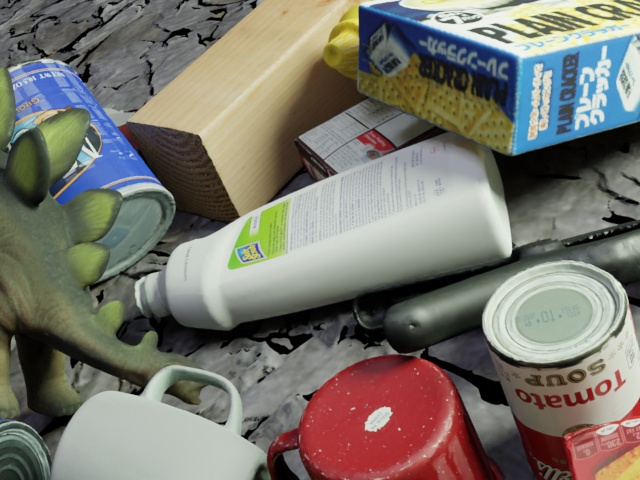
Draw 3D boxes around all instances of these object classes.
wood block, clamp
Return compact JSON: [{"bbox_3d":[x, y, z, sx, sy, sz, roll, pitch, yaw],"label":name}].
[{"bbox_3d":[-0.041,-0.116,0.848,0.090,0.091,0.205,14,52,42],"label":"wood block"},{"bbox_3d":[0.118,0.021,0.580,0.210,0.036,0.164,-15,2,3],"label":"clamp"}]

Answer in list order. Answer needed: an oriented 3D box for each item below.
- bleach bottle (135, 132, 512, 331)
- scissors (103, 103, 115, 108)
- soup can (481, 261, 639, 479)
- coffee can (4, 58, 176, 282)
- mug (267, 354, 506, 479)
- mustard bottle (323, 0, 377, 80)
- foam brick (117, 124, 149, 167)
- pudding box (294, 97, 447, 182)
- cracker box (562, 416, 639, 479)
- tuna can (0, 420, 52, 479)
[{"bbox_3d":[-0.005,0.001,0.705,0.251,0.068,0.102,-17,34,16],"label":"bleach bottle"},{"bbox_3d":[-0.274,-0.062,0.983,0.096,0.016,0.201,0,42,31],"label":"scissors"},{"bbox_3d":[0.121,0.068,0.510,0.068,0.102,0.068,-16,37,12],"label":"soup can"},{"bbox_3d":[-0.188,-0.050,0.793,0.102,0.103,0.140,-35,68,-13],"label":"coffee can"},{"bbox_3d":[0.028,0.112,0.528,0.117,0.081,0.093,-5,40,26],"label":"mug"},{"bbox_3d":[0.066,-0.157,0.801,0.096,0.058,0.191,-13,10,42],"label":"mustard bottle"},{"bbox_3d":[-0.169,-0.057,0.883,0.078,0.053,0.051,-14,37,14],"label":"foam brick"},{"bbox_3d":[0.049,-0.072,0.784,0.113,0.039,0.090,-29,33,-9],"label":"pudding box"},{"bbox_3d":[0.191,0.150,0.392,0.164,0.072,0.213,-16,37,12],"label":"cracker box"},{"bbox_3d":[-0.189,0.146,0.611,0.034,0.086,0.086,-6,40,22],"label":"tuna can"}]
